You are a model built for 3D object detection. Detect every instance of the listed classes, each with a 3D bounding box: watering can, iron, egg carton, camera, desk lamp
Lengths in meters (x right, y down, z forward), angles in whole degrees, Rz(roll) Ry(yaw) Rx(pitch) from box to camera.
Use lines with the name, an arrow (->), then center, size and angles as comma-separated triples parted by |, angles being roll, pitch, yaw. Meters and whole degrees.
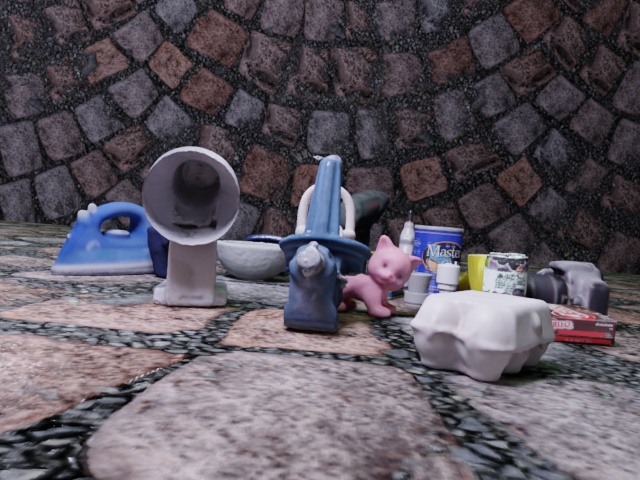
watering can -> 0.011, 0.004, 0.928 | 0.101, 0.194, 0.172 | 4, 2, -26
iron -> -0.390, -0.009, 1.081 | 0.118, 0.141, 0.259 | 6, 2, 24
egg carton -> 0.163, 0.090, 0.564 | 0.107, 0.069, 0.151 | 6, 2, 38
camera -> 0.378, 0.082, 0.937 | 0.137, 0.101, 0.143 | 5, 2, -5
desk lamp -> -0.174, -0.018, 0.784 | 0.118, 0.213, 0.203 | 5, 2, -10

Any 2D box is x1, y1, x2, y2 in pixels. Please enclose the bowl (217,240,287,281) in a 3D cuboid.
bowl -> -0.136, 0.043, 1.169 | 0.167, 0.075, 0.167 | 5, 2, 0

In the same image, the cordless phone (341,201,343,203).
cordless phone -> 0.030, -0.003, 1.332 | 0.147, 0.185, 0.094 | 5, 2, 12

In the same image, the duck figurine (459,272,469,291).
duck figurine -> 0.300, 0.070, 1.327 | 0.104, 0.086, 0.078 | 6, 2, 41

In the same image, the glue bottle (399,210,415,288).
glue bottle -> 0.196, 0.019, 1.290 | 0.037, 0.173, 0.078 | 5, 2, 14

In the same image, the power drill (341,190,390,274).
power drill -> 0.091, -0.005, 1.209 | 0.075, 0.208, 0.230 | 6, 2, 23

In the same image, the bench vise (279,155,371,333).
bench vise -> 0.015, -0.002, 0.714 | 0.121, 0.220, 0.207 | 5, 2, -11

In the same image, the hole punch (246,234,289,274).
hole punch -> -0.119, 0.032, 1.327 | 0.108, 0.091, 0.101 | 5, 2, 2

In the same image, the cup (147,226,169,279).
cup -> -0.277, 0.025, 1.057 | 0.092, 0.095, 0.117 | 5, 2, -6

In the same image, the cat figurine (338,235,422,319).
cat figurine -> 0.080, 0.051, 0.841 | 0.127, 0.118, 0.067 | 6, 2, 21
